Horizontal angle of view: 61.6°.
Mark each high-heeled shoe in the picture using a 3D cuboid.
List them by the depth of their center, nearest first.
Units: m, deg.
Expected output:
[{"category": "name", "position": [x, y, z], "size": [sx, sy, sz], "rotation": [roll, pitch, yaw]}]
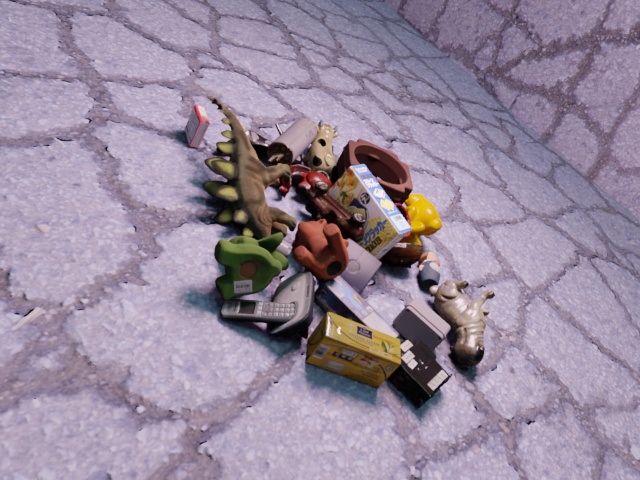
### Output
[{"category": "high-heeled shoe", "position": [-0.163, -0.237, 1.504], "size": [0.249, 0.086, 0.145], "rotation": [-28, 97, -32]}]

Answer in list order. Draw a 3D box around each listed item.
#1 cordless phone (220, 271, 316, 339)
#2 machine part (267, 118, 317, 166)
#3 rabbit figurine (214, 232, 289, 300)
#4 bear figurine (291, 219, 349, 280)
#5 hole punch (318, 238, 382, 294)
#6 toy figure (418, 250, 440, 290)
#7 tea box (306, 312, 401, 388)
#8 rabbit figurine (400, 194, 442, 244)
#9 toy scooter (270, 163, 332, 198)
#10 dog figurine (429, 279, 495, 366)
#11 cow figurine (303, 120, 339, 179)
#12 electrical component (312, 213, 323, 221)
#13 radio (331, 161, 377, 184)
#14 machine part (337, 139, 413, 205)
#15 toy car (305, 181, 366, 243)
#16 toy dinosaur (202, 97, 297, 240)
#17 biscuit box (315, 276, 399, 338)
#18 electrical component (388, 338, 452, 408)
[{"category": "cordless phone", "position": [-0.104, 0.127, 1.102], "size": [0.184, 0.088, 0.147], "rotation": [7, 40, -2]}, {"category": "machine part", "position": [-0.073, -0.267, 1.467], "size": [0.079, 0.079, 0.243], "rotation": [34, 42, 2]}, {"category": "rabbit figurine", "position": [-0.149, 0.029, 1.120], "size": [0.159, 0.121, 0.170], "rotation": [-13, 22, -11]}, {"category": "bear figurine", "position": [-0.012, 0.001, 1.217], "size": [0.131, 0.120, 0.196], "rotation": [54, 1, -41]}, {"category": "hole punch", "position": [0.072, 0.073, 1.277], "size": [0.142, 0.092, 0.116], "rotation": [39, 40, 3]}, {"category": "toy figure", "position": [0.299, 0.074, 1.470], "size": [0.064, 0.058, 0.154], "rotation": [61, 23, -28]}, {"category": "tea box", "position": [0.068, 0.223, 1.088], "size": [0.169, 0.098, 0.068], "rotation": [24, 38, -14]}, {"category": "rabbit figurine", "position": [0.246, -0.037, 1.520], "size": [0.173, 0.121, 0.162], "rotation": [-8, 38, -15]}, {"category": "toy scooter", "position": [-0.055, -0.151, 1.454], "size": [0.184, 0.075, 0.135], "rotation": [22, 36, -9]}, {"category": "dog figurine", "position": [0.332, 0.203, 1.320], "size": [0.173, 0.121, 0.190], "rotation": [10, 47, 27]}, {"category": "cow figurine", "position": [0.005, -0.265, 1.586], "size": [0.085, 0.127, 0.195], "rotation": [17, 41, -24]}, {"category": "electrical component", "position": [0.010, -0.068, 1.448], "size": [0.063, 0.021, 0.094], "rotation": [19, 37, -19]}, {"category": "radio", "position": [0.097, -0.146, 1.563], "size": [0.131, 0.073, 0.230], "rotation": [22, 36, -12]}, {"category": "machine part", "position": [0.152, -0.182, 1.509], "size": [0.201, 0.087, 0.201], "rotation": [21, 37, -17]}, {"category": "toy car", "position": [0.033, -0.067, 1.359], "size": [0.202, 0.089, 0.053], "rotation": [44, 40, 23]}, {"category": "toy dinosaur", "position": [-0.174, -0.145, 1.289], "size": [0.198, 0.105, 0.471], "rotation": [1, 62, -31]}, {"category": "biscuit box", "position": [0.076, 0.167, 1.188], "size": [0.203, 0.062, 0.059], "rotation": [44, 38, 16]}, {"category": "electrical component", "position": [0.204, 0.278, 1.159], "size": [0.134, 0.058, 0.115], "rotation": [47, 37, 20]}]
